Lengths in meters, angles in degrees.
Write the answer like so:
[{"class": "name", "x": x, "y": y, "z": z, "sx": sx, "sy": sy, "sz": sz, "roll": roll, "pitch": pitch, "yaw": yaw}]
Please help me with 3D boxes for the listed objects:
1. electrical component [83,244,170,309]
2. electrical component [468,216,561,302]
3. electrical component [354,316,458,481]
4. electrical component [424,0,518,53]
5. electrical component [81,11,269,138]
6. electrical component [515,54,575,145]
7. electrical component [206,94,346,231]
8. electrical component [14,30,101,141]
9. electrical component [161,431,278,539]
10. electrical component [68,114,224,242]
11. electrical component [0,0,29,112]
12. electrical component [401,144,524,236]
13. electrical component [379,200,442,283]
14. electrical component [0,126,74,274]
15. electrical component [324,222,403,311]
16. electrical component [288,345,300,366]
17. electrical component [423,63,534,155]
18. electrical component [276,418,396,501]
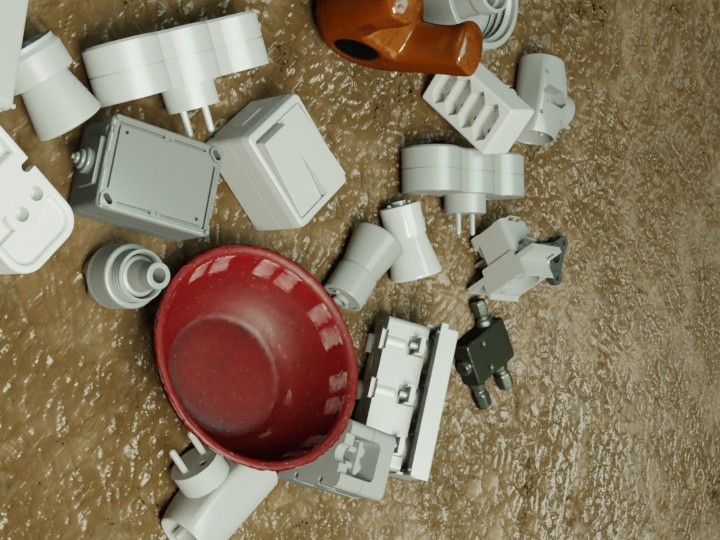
[{"class": "electrical component", "x": -0.148, "y": 0.004, "z": 0.700, "sx": 0.043, "sy": 0.062, "sz": 0.043, "roll": 1, "pitch": 88, "yaw": -45}, {"class": "electrical component", "x": 0.135, "y": -0.010, "z": 0.972, "sx": 0.042, "sy": 0.081, "sz": 0.063, "roll": 6, "pitch": 56, "yaw": -45}, {"class": "electrical component", "x": 0.031, "y": 0.103, "z": 0.868, "sx": 0.063, "sy": 0.079, "sz": 0.121, "roll": 16, "pitch": 76, "yaw": -13}, {"class": "electrical component", "x": 0.096, "y": -0.241, "z": 0.946, "sx": 0.108, "sy": 0.060, "sz": 0.108, "roll": 1, "pitch": 88, "yaw": -45}, {"class": "electrical component", "x": -0.119, "y": -0.128, "z": 0.739, "sx": 0.138, "sy": 0.052, "sz": 0.073, "roll": -26, "pitch": 107, "yaw": -42}, {"class": "electrical component", "x": 0.182, "y": -0.159, "z": 1.041, "sx": 0.079, "sy": 0.043, "sz": 0.077, "roll": 19, "pitch": 76, "yaw": -43}, {"class": "electrical component", "x": -0.056, "y": -0.073, "z": 0.794, "sx": 0.061, "sy": 0.061, "sz": 0.096, "roll": -49, "pitch": 121, "yaw": -33}, {"class": "electrical component", "x": -0.195, "y": -0.115, "z": 0.670, "sx": 0.045, "sy": 0.045, "sz": 0.055, "roll": -46, "pitch": 119, "yaw": -35}, {"class": "electrical component", "x": -0.106, "y": 0.148, "z": 0.751, "sx": 0.077, "sy": 0.044, "sz": 0.079, "roll": -46, "pitch": 119, "yaw": -35}, {"class": "electrical component", "x": -0.149, "y": -0.060, "z": 0.708, "sx": 0.096, "sy": 0.061, "sz": 0.061, "roll": 16, "pitch": 77, "yaw": -35}, {"class": "electrical component", "x": -0.234, "y": -0.141, "z": 0.620, "sx": 0.061, "sy": 0.062, "sz": 0.096, "roll": 13, "pitch": 80, "yaw": -44}, {"class": "electrical component", "x": 0.092, "y": -0.067, "z": 0.945, "sx": 0.138, "sy": 0.052, "sz": 0.073, "roll": 0, "pitch": 89, "yaw": -44}, {"class": "electrical component", "x": 0.040, "y": -0.026, "z": 0.902, "sx": 0.044, "sy": 0.044, "sz": 0.065, "roll": -20, "pitch": 98, "yaw": -43}, {"class": "electrical component", "x": -0.224, "y": -0.044, "z": 0.630, "sx": 0.095, "sy": 0.059, "sz": 0.053, "roll": 54, "pitch": 55, "yaw": -29}, {"class": "electrical component", "x": 0.000, "y": 0.000, "z": 0.862, "sx": 0.044, "sy": 0.044, "sz": 0.065, "roll": 48, "pitch": 62, "yaw": -33}, {"class": "electrical component", "x": -0.041, "y": 0.053, "z": 0.821, "sx": 0.040, "sy": 0.040, "sz": 0.046, "roll": 24, "pitch": 78, "yaw": -42}, {"class": "electrical component", "x": 0.113, "y": -0.145, "z": 0.941, "sx": 0.076, "sy": 0.083, "sz": 0.047, "roll": -10, "pitch": 139, "yaw": -50}, {"class": "electrical component", "x": -0.022, "y": 0.138, "z": 0.802, "sx": 0.056, "sy": 0.089, "sz": 0.050, "roll": 27, "pitch": 70, "yaw": -41}]
